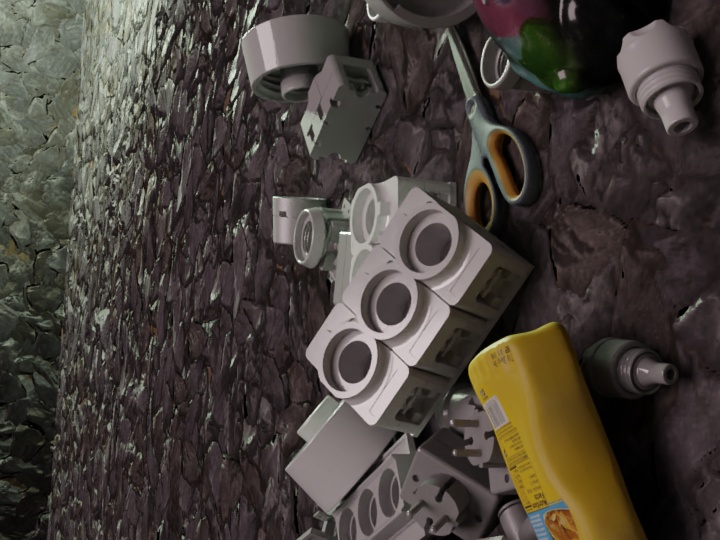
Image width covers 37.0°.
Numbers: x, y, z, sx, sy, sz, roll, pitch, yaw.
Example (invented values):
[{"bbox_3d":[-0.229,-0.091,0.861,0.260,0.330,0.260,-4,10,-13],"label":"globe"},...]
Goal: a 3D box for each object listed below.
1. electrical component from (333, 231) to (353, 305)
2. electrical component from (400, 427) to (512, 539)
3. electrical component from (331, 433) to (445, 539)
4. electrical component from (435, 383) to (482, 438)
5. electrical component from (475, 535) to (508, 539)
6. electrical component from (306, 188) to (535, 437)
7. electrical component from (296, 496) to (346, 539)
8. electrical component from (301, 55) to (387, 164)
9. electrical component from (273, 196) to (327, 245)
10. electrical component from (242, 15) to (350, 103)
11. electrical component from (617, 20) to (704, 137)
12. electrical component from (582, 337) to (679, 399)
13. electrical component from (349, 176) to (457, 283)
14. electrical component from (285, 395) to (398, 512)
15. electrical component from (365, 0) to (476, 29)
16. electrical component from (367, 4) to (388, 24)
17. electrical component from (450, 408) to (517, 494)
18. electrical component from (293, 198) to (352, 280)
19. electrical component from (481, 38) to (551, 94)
[{"bbox_3d":[0.000,0.000,0.958,0.077,0.047,0.065,-172,88,-66],"label":"electrical component"},{"bbox_3d":[0.059,0.154,0.730,0.066,0.077,0.047,30,120,22],"label":"electrical component"},{"bbox_3d":[0.032,0.187,0.831,0.121,0.063,0.078,126,142,-50],"label":"electrical component"},{"bbox_3d":[0.082,0.101,0.764,0.046,0.040,0.040,-6,80,61],"label":"electrical component"},{"bbox_3d":[0.036,0.244,0.713,0.105,0.060,0.186,-46,7,-32],"label":"electrical component"},{"bbox_3d":[0.037,0.029,0.763,0.089,0.062,0.150,43,104,41],"label":"electrical component"},{"bbox_3d":[-0.009,0.228,0.910,0.042,0.081,0.063,-50,19,53],"label":"electrical component"},{"bbox_3d":[-0.018,-0.155,1.025,0.055,0.050,0.089,-108,32,-40],"label":"electrical component"},{"bbox_3d":[-0.063,-0.051,1.105,0.055,0.055,0.047,-165,76,-66],"label":"electrical component"},{"bbox_3d":[-0.061,-0.201,1.068,0.108,0.108,0.060,148,118,-61],"label":"electrical component"},{"bbox_3d":[0.170,-0.104,0.598,0.043,0.043,0.062,127,140,-51],"label":"electrical component"},{"bbox_3d":[0.156,0.057,0.611,0.061,0.035,0.035,0,85,64],"label":"electrical component"},{"bbox_3d":[0.030,0.008,0.870,0.089,0.062,0.150,158,114,-64],"label":"electrical component"},{"bbox_3d":[-0.016,0.137,0.882,0.108,0.060,0.108,-50,-3,-3],"label":"electrical component"},{"bbox_3d":[0.046,-0.239,0.832,0.060,0.108,0.108,-157,73,-72],"label":"electrical component"},{"bbox_3d":[0.035,-0.231,0.926,0.040,0.046,0.040,-175,90,-66],"label":"electrical component"},{"bbox_3d":[0.093,0.108,0.691,0.047,0.077,0.065,143,128,-59],"label":"electrical component"},{"bbox_3d":[-0.028,-0.029,1.015,0.058,0.057,0.078,-128,48,-57],"label":"electrical component"},{"bbox_3d":[0.112,-0.140,0.733,0.040,0.046,0.040,-175,90,-66],"label":"electrical component"}]
